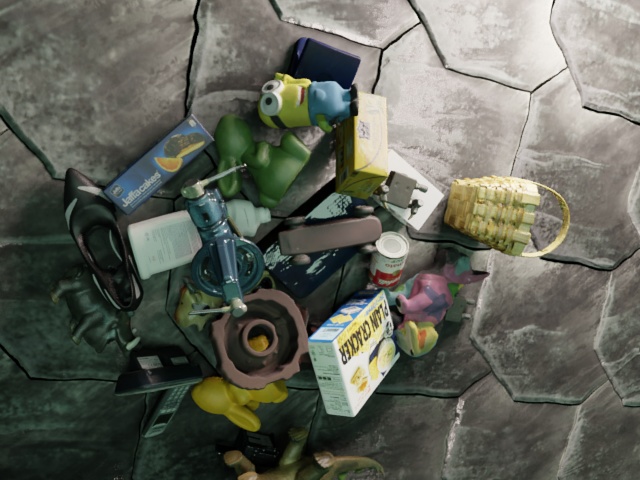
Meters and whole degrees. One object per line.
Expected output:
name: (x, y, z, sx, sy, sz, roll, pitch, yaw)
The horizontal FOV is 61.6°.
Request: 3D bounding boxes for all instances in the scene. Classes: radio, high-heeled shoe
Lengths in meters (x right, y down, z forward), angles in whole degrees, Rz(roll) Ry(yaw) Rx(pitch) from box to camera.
radio: (-0.002, -0.003, 1.040, 0.229, 0.073, 0.131, -41, 110, -5)
high-heeled shoe: (-0.366, 0.003, 0.889, 0.086, 0.145, 0.248, -27, 109, -12)

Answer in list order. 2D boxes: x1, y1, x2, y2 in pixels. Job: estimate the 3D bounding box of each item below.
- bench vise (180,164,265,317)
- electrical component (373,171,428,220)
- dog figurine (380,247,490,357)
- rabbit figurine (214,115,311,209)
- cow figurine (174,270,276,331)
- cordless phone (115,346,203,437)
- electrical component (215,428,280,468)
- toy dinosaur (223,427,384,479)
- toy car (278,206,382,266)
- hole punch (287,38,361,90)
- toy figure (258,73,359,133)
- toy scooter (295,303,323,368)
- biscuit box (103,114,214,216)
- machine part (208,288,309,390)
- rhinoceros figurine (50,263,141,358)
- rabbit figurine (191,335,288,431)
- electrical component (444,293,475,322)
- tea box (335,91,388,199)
bench vise: (-0.154, 0.021, 0.853, 0.129, 0.241, 0.223, -12, 126, -10)
electrical component: (0.153, -0.086, 1.017, 0.102, 0.045, 0.078, 26, 94, -20)
dog figurine: (0.250, 0.123, 1.124, 0.219, 0.108, 0.191, -21, 101, -15)
rabbit figurine: (-0.122, -0.146, 0.970, 0.170, 0.121, 0.159, 36, 96, -2)
cow figurine: (-0.176, 0.112, 1.002, 0.195, 0.086, 0.127, -22, 105, -15)
cordless phone: (-0.313, 0.294, 0.986, 0.146, 0.089, 0.184, 6, 117, -52)
electrical component: (-0.147, 0.415, 1.079, 0.119, 0.075, 0.047, 22, 95, -18)
toy dinosaur: (-0.049, 0.469, 1.044, 0.471, 0.105, 0.198, -1, 120, -28)
toy car: (0.019, -0.009, 0.977, 0.202, 0.053, 0.089, -10, 100, -19)
hole punch: (0.002, -0.299, 0.975, 0.142, 0.092, 0.115, 13, 101, -23)
toy figure: (-0.021, -0.231, 0.934, 0.180, 0.082, 0.089, 1, 140, 7)
toy scooter: (-0.020, 0.193, 1.064, 0.184, 0.075, 0.135, 12, 70, -42)
biscuit box: (-0.280, -0.131, 0.934, 0.202, 0.059, 0.062, -43, 110, -5)
machine part: (-0.108, 0.173, 0.942, 0.179, 0.056, 0.179, 5, 75, -20)
rhinoceros figurine: (-0.392, 0.130, 0.951, 0.112, 0.073, 0.190, -34, 107, -20)
rabbit figurine: (-0.159, 0.285, 1.044, 0.173, 0.122, 0.162, -22, 117, 2)
electrical component: (0.296, 0.148, 1.189, 0.094, 0.021, 0.063, 10, 97, -18)
tea box: (0.074, -0.172, 0.978, 0.068, 0.098, 0.169, 10, 67, -18)
